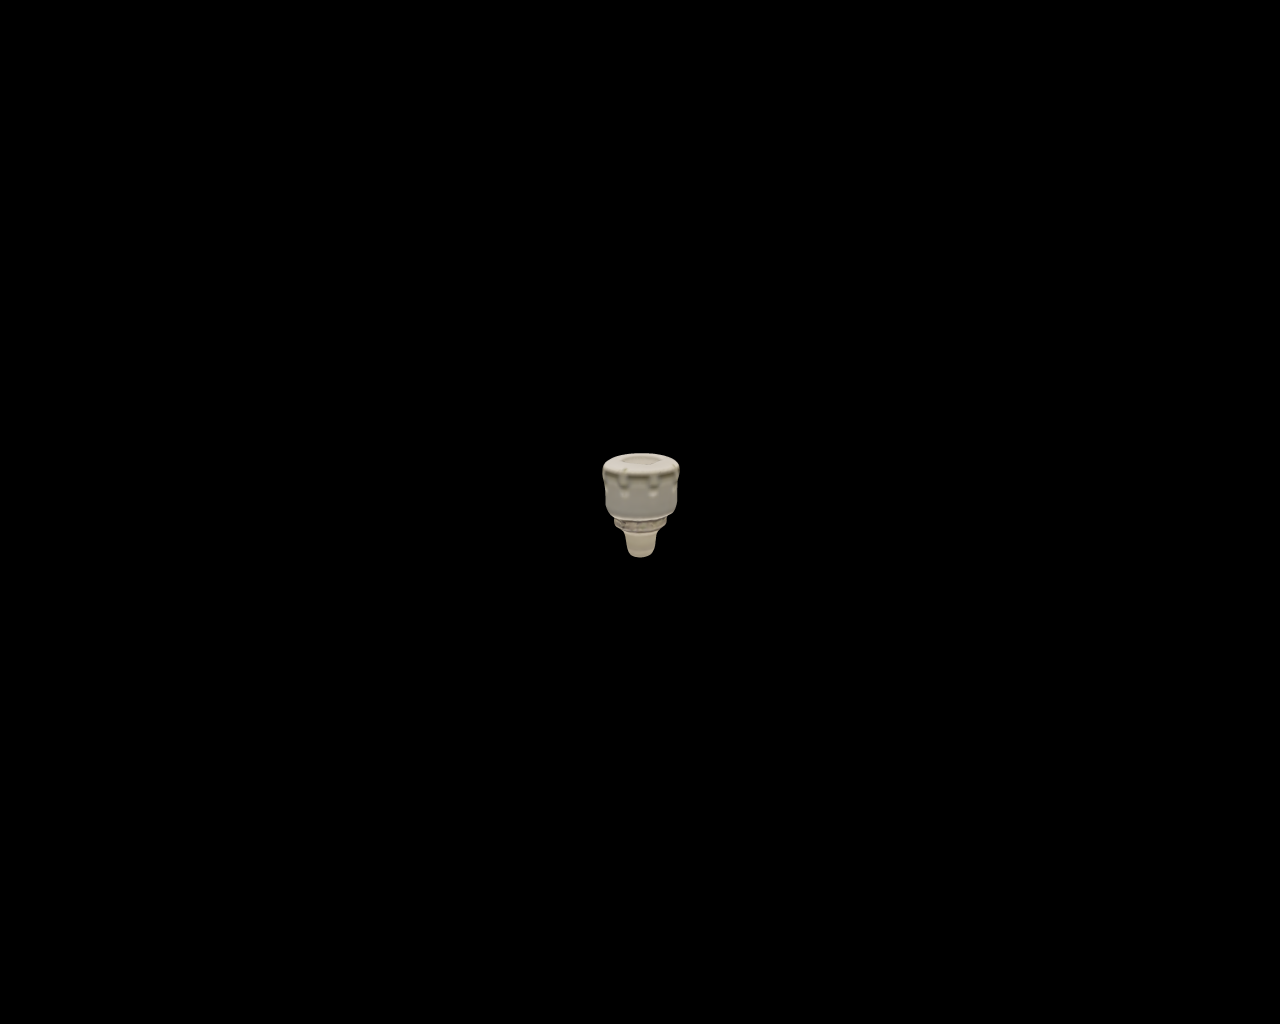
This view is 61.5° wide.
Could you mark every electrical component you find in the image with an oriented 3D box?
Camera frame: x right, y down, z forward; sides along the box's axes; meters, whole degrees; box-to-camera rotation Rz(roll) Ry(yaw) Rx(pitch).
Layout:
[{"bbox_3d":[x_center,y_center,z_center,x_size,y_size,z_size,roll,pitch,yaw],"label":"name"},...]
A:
[{"bbox_3d":[0.001,-0.003,0.650,0.048,0.062,0.048,0,14,0],"label":"electrical component"}]
